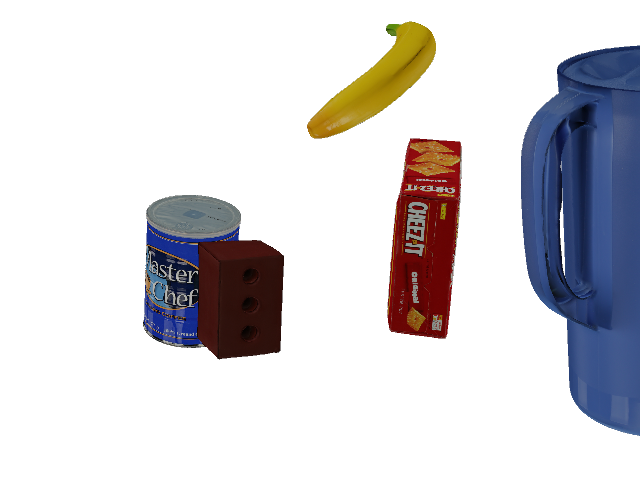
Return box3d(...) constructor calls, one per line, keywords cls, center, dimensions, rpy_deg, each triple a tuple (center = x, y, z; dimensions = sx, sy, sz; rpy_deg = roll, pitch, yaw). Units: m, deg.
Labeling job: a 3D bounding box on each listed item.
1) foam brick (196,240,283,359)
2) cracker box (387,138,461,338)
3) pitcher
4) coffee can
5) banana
box3d(cls="foam brick", center=(-0.061, 0.043, 0.806), dimensions=(0.052, 0.078, 0.051), rpy_deg=(-4, 14, -23))
box3d(cls="cracker box", center=(0.121, -0.010, 1.219), dimensions=(0.072, 0.164, 0.213), rpy_deg=(5, 22, 7))
box3d(cls="pitcher", center=(0.209, 0.002, 0.686), dimensions=(0.149, 0.243, 0.144), rpy_deg=(3, 22, 16))
box3d(cls="coffee can", center=(-0.143, 0.033, 1.184), dimensions=(0.103, 0.140, 0.103), rpy_deg=(5, 25, -2))
box3d(cls="banana", center=(0.057, -0.147, 0.943), dimensions=(0.070, 0.037, 0.197), rpy_deg=(-17, 25, 39))
